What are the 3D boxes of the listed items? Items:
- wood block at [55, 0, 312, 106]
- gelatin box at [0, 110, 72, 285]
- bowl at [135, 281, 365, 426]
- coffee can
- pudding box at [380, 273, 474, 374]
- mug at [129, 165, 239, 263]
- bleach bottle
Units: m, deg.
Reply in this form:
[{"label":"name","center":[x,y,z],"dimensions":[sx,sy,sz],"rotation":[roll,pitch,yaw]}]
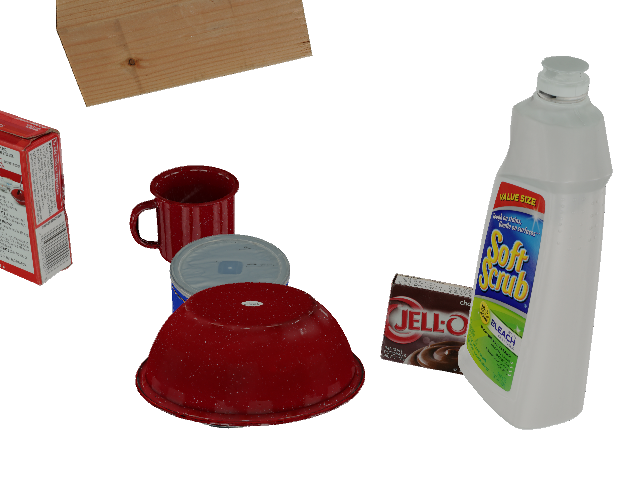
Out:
[{"label":"wood block","center":[-0.120,-0.199,0.944],"dimensions":[0.206,0.090,0.091],"rotation":[-13,-43,-1]},{"label":"gelatin box","center":[-0.177,-0.028,0.591],"dimensions":[0.073,0.089,0.030],"rotation":[19,35,25]},{"label":"bowl","center":[-0.048,0.069,0.743],"dimensions":[0.162,0.055,0.162],"rotation":[0,17,0]},{"label":"coffee can","center":[-0.080,0.080,0.946],"dimensions":[0.103,0.140,0.103],"rotation":[2,33,-2]},{"label":"pudding box","center":[0.126,0.090,1.139],"dimensions":[0.113,0.090,0.039],"rotation":[9,22,7]},{"label":"mug","center":[-0.143,-0.021,1.127],"dimensions":[0.117,0.081,0.093],"rotation":[-11,32,-22]},{"label":"bleach bottle","center":[0.144,-0.001,0.709],"dimensions":[0.068,0.251,0.103],"rotation":[-11,31,-18]}]
